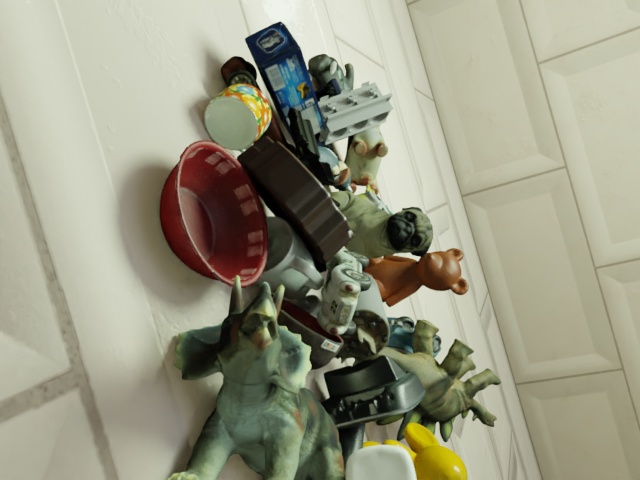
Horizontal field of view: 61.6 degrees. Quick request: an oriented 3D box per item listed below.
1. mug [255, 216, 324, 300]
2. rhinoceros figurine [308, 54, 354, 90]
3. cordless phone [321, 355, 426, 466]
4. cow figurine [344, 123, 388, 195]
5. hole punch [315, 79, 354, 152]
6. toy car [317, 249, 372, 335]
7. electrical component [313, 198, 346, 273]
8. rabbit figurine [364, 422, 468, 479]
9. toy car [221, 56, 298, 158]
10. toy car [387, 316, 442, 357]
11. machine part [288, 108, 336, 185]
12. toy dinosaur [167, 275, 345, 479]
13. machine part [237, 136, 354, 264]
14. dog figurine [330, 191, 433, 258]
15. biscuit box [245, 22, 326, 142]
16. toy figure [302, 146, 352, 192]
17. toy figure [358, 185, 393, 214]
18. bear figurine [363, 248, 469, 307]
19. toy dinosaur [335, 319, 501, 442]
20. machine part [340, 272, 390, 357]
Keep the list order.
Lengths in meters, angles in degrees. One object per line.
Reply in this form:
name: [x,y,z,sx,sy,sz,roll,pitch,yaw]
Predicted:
mug: [-0.039,0.033,0.671,0.081,0.110,0.107,-63,147,-18]
rhinoceros figurine: [0.034,-0.306,1.113,0.190,0.073,0.112,52,42,-46]
cordless phone: [0.059,0.256,0.697,0.088,0.147,0.184,46,36,-29]
cow figurine: [0.090,-0.197,1.069,0.127,0.085,0.194,-101,-165,-51]
hole punch: [0.017,-0.235,1.001,0.142,0.092,0.116,67,20,-8]
toy car: [0.029,0.061,0.696,0.202,0.056,0.073,-69,177,-79]
electrical component: [-0.002,-0.002,0.816,0.047,0.075,0.119,29,45,-58]
rabbit figurine: [0.132,0.341,0.777,0.162,0.173,0.122,-10,81,-63]
toy car: [-0.081,-0.162,0.765,0.089,0.053,0.201,-107,172,-61]
toy car: [0.153,0.208,1.009,0.161,0.109,0.103,38,58,-42]
machine part: [-0.014,-0.133,0.814,0.138,0.039,0.084,60,5,-56]
toy dinosaur: [-0.034,0.208,0.564,0.192,0.131,0.404,-80,153,-45]
machine part: [-0.031,-0.050,0.682,0.179,0.056,0.179,47,-6,7]
dog figurine: [0.094,-0.036,0.911,0.121,0.191,0.172,38,40,-56]
biscuit box: [-0.046,-0.225,0.793,0.063,0.059,0.202,62,-1,24]
toy figure: [0.018,-0.122,0.951,0.064,0.058,0.154,55,16,24]
toy figure: [0.101,-0.039,1.072,0.082,0.089,0.180,48,4,19]
bear figurine: [0.172,0.058,1.023,0.131,0.196,0.120,48,37,-45]
toy dinosaur: [0.174,0.246,0.914,0.470,0.105,0.198,39,79,-33]
machine part: [0.060,0.108,0.828,0.243,0.079,0.079,-89,157,-73]
